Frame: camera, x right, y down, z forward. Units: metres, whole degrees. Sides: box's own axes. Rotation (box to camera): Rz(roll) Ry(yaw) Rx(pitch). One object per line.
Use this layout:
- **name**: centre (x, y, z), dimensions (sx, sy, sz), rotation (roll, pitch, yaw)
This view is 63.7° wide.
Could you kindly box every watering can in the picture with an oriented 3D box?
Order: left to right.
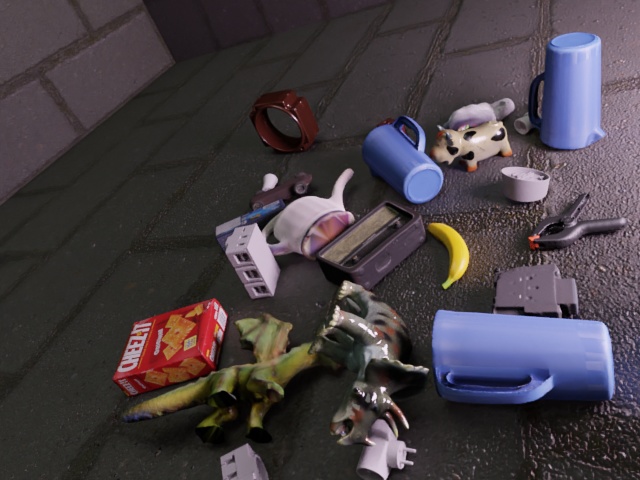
- **watering can**: centre (0.004, -0.065, 1.282), dimensions (0.351, 0.102, 0.227), rotation (-38, 37, -19)

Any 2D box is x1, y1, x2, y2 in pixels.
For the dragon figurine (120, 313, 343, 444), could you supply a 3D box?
- **dragon figurine**: centre (-0.146, 0.236, 0.959), dimensions (0.410, 0.119, 0.248), rotation (-3, 32, 13)

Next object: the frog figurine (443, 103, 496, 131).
- **frog figurine**: centre (0.399, -0.326, 1.388), dimensions (0.136, 0.121, 0.163), rotation (-28, 40, 32)
